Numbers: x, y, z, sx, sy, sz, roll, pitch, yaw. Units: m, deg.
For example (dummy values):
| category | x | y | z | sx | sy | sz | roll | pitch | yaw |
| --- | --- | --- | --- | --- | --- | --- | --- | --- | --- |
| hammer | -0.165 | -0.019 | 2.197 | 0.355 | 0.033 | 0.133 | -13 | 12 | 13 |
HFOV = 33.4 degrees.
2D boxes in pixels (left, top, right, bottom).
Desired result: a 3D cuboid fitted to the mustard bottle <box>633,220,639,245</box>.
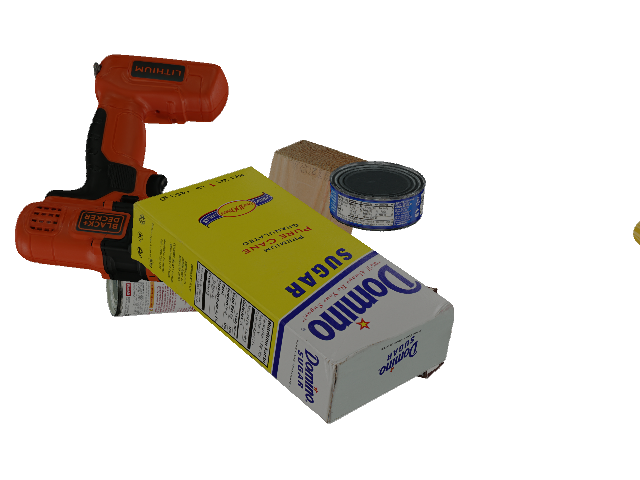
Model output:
| category | x | y | z | sx | sy | sz | roll | pitch | yaw |
| --- | --- | --- | --- | --- | --- | --- | --- | --- | --- |
| mustard bottle | 0.264 | 0.031 | 0.647 | 0.096 | 0.058 | 0.192 | -21 | 33 | -22 |

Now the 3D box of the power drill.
| category | x | y | z | sx | sy | sz | roll | pitch | yaw |
| --- | --- | --- | --- | --- | --- | --- | --- | --- | --- |
| power drill | -0.122 | -0.054 | 0.815 | 0.184 | 0.187 | 0.057 | 7 | -34 | 3 |

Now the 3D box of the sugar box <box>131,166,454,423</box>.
| category | x | y | z | sx | sy | sz | roll | pitch | yaw |
| --- | --- | --- | --- | --- | --- | --- | --- | --- | --- |
| sugar box | -0.019 | 0.022 | 0.600 | 0.093 | 0.048 | 0.176 | -22 | 41 | -38 |

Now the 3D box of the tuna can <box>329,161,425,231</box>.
| category | x | y | z | sx | sy | sz | roll | pitch | yaw |
| --- | --- | --- | --- | --- | --- | --- | --- | --- | --- |
| tuna can | 0.050 | -0.040 | 0.953 | 0.086 | 0.034 | 0.086 | 1 | 25 | -1 |

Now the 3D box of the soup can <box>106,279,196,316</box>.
| category | x | y | z | sx | sy | sz | roll | pitch | yaw |
| --- | --- | --- | --- | --- | --- | --- | --- | --- | --- |
| soup can | -0.152 | 0.038 | 1.034 | 0.102 | 0.068 | 0.069 | -2 | 1 | -21 |

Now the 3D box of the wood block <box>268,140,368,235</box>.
| category | x | y | z | sx | sy | sz | roll | pitch | yaw |
| --- | --- | --- | --- | --- | --- | --- | --- | --- | --- |
| wood block | -0.020 | -0.004 | 1.272 | 0.090 | 0.206 | 0.090 | 20 | 22 | 17 |

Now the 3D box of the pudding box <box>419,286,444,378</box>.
| category | x | y | z | sx | sy | sz | roll | pitch | yaw |
| --- | --- | --- | --- | --- | --- | --- | --- | --- | --- |
| pudding box | 0.071 | 0.087 | 1.114 | 0.114 | 0.090 | 0.039 | 7 | 24 | 37 |
